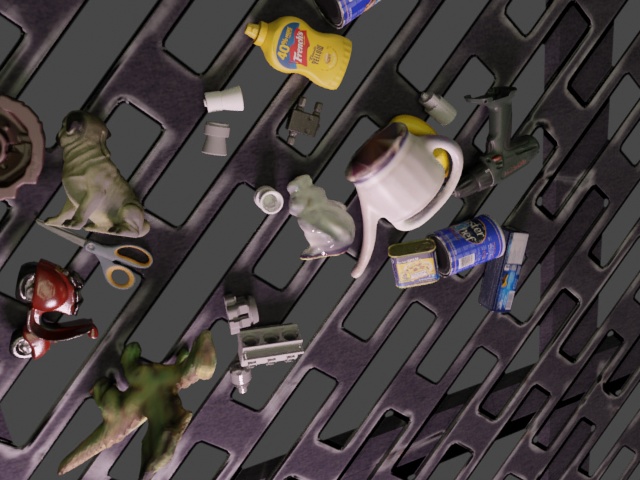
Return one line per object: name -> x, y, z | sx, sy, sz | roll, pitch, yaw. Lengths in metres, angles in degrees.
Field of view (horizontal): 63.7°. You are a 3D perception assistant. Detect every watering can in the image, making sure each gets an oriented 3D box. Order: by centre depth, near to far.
watering can -> 0.136, -0.090, 1.043 | 0.346, 0.106, 0.221 | -46, 117, 5

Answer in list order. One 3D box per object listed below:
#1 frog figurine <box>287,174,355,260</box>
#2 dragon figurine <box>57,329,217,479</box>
frog figurine -> 0.003, -0.050, 0.994 | 0.139, 0.122, 0.158 | -19, 105, -51
dragon figurine -> -0.317, 0.316, 0.900 | 0.120, 0.245, 0.411 | 38, 87, -31
